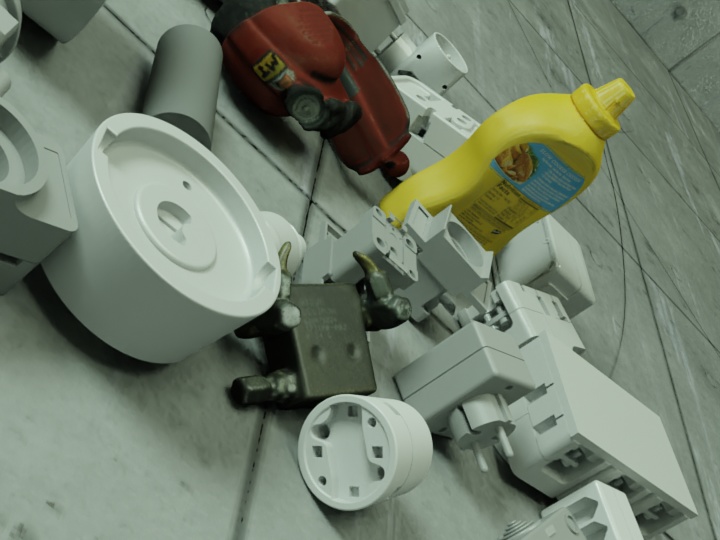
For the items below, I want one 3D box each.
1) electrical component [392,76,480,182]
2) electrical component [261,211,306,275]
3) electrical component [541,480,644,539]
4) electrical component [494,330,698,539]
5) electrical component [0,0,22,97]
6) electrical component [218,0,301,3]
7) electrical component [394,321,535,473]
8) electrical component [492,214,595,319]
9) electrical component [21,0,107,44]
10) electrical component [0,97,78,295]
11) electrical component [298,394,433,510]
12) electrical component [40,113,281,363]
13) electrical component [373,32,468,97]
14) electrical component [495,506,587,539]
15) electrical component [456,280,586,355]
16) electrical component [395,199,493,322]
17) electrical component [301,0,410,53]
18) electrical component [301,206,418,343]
[{"bbox_3d":[0.051,-0.101,0.842,0.095,0.059,0.054,38,25,16],"label":"electrical component"},{"bbox_3d":[-0.051,-0.010,0.582,0.043,0.043,0.062,58,24,11],"label":"electrical component"},{"bbox_3d":[0.167,0.191,0.695,0.076,0.047,0.083,29,34,-40],"label":"electrical component"},{"bbox_3d":[0.158,0.122,0.751,0.150,0.062,0.089,35,30,-34],"label":"electrical component"},{"bbox_3d":[-0.182,-0.106,0.464,0.078,0.058,0.057,43,29,-19],"label":"electrical component"},{"bbox_3d":[-0.072,-0.206,0.773,0.079,0.044,0.077,20,-3,44],"label":"electrical component"},{"bbox_3d":[0.069,0.083,0.643,0.047,0.066,0.076,23,39,-48],"label":"electrical component"},{"bbox_3d":[0.152,0.010,0.888,0.061,0.062,0.096,40,28,-27],"label":"electrical component"},{"bbox_3d":[-0.152,-0.180,0.558,0.060,0.108,0.108,32,32,-27],"label":"electrical component"},{"bbox_3d":[-0.159,-0.035,0.411,0.089,0.056,0.050,23,38,-48],"label":"electrical component"},{"bbox_3d":[0.004,0.090,0.537,0.047,0.055,0.055,11,48,-61],"label":"electrical component"},{"bbox_3d":[-0.095,-0.009,0.483,0.108,0.060,0.108,40,28,-26],"label":"electrical component"},{"bbox_3d":[0.036,-0.173,0.906,0.079,0.077,0.043,48,25,-12],"label":"electrical component"},{"bbox_3d":[0.105,0.186,0.593,0.099,0.048,0.100,59,25,13],"label":"electrical component"},{"bbox_3d":[0.122,0.050,0.796,0.089,0.050,0.055,17,43,-53],"label":"electrical component"},{"bbox_3d":[0.050,-0.002,0.723,0.081,0.064,0.042,48,24,-12],"label":"electrical component"},{"bbox_3d":[-0.024,-0.236,0.850,0.108,0.056,0.109,45,2,18],"label":"electrical component"},{"bbox_3d":[0.000,0.000,0.634,0.042,0.064,0.081,41,27,-26],"label":"electrical component"}]
